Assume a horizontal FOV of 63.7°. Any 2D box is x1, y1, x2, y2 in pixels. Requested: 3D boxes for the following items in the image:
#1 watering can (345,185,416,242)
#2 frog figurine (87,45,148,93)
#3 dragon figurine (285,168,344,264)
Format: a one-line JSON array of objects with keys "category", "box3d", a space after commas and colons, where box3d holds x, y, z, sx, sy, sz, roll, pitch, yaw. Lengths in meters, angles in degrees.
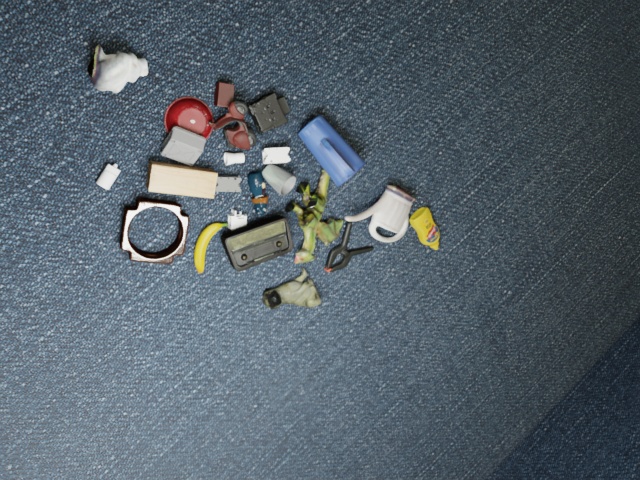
[{"category": "watering can", "box3d": [0.248, -0.111, 1.980, 0.345, 0.105, 0.224, 22, 94, -45]}, {"category": "frog figurine", "box3d": [-0.594, -0.496, 1.531, 0.159, 0.125, 0.135, 6, 133, -34]}, {"category": "dragon figurine", "box3d": [0.006, -0.096, 1.911, 0.238, 0.123, 0.416, 48, 66, -43]}]
